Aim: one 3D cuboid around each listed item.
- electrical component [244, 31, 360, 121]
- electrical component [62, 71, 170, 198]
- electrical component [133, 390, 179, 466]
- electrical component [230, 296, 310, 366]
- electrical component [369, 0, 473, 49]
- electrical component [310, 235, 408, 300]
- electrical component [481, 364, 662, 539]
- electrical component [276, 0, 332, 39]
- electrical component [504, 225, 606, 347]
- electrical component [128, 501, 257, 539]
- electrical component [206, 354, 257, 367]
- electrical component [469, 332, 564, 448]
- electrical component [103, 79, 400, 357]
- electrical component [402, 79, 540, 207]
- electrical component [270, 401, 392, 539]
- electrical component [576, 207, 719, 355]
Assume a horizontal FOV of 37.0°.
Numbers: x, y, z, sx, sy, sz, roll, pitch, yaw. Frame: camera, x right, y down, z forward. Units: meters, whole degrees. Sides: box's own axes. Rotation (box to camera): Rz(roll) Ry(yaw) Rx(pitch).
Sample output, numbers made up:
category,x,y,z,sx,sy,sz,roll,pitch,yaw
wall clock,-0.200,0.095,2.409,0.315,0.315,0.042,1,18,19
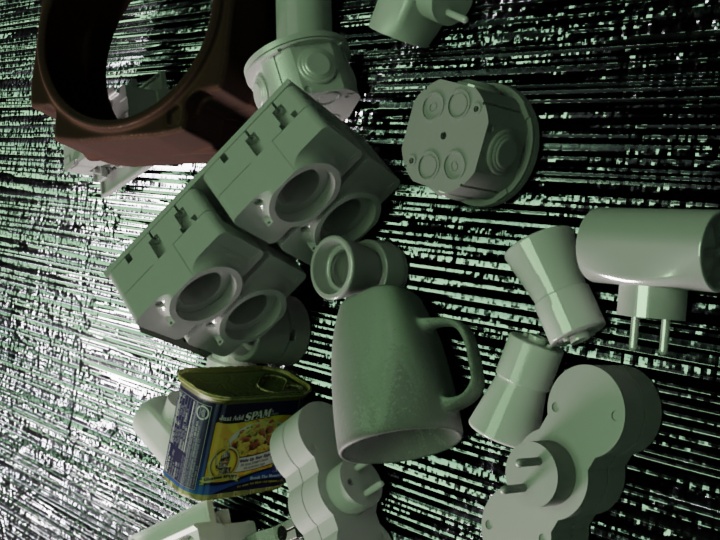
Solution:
category,x,y,z,sx,sy,sz,roll,pitch,yaw
electrical component,-0.041,-0.137,0.792,0.080,0.080,0.051,-31,70,41
electrical component,-0.223,-0.126,0.998,0.121,0.063,0.078,-24,69,44
electrical component,-0.151,0.129,0.910,0.077,0.043,0.079,37,113,43
electrical component,-0.074,0.046,0.832,0.055,0.047,0.055,-6,82,47
electrical component,0.050,-0.188,0.724,0.079,0.043,0.077,36,113,43
electrical component,0.000,0.000,0.751,0.045,0.055,0.045,-6,82,47
electrical component,0.108,0.115,0.610,0.052,0.074,0.138,43,117,41
electrical component,-0.043,-0.211,0.827,0.043,0.043,0.081,-9,79,46
electrical component,0.118,0.012,0.635,0.044,0.044,0.065,-37,65,39
electrical component,-0.137,0.239,0.870,0.121,0.063,0.078,-32,64,41
electrical component,-0.103,0.073,0.866,0.040,0.040,0.078,17,99,47
electrical component,0.097,0.070,0.651,0.044,0.044,0.065,27,101,45
electrical component,-0.071,-0.027,0.753,0.186,0.105,0.060,-45,56,11
electrical component,0.070,-0.082,0.686,0.080,0.051,0.080,-6,82,47
electrical component,-0.009,0.154,0.748,0.074,0.052,0.138,-41,58,37
electrical component,0.160,0.006,0.585,0.077,0.044,0.079,5,90,47
